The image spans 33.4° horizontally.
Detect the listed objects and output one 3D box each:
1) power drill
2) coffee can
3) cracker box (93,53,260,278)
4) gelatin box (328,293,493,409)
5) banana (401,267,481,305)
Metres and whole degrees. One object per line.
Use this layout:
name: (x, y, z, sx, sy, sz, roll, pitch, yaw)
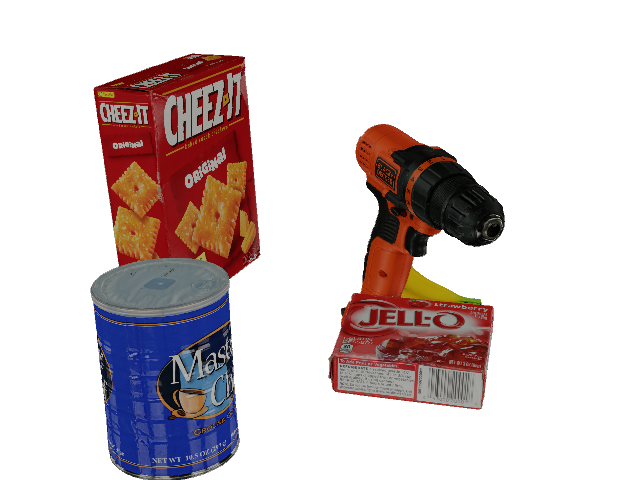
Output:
power drill: (0.077, 0.017, 0.861, 0.057, 0.188, 0.185, -2, 25, -25)
coffee can: (-0.117, 0.096, 0.816, 0.103, 0.140, 0.103, -2, 20, 0)
cracker box: (-0.127, -0.057, 1.016, 0.072, 0.214, 0.164, 7, 23, 25)
gelatin box: (0.055, 0.063, 0.632, 0.089, 0.030, 0.073, 6, 27, 11)
banana: (0.100, 0.039, 1.202, 0.069, 0.037, 0.198, 2, 24, -28)
